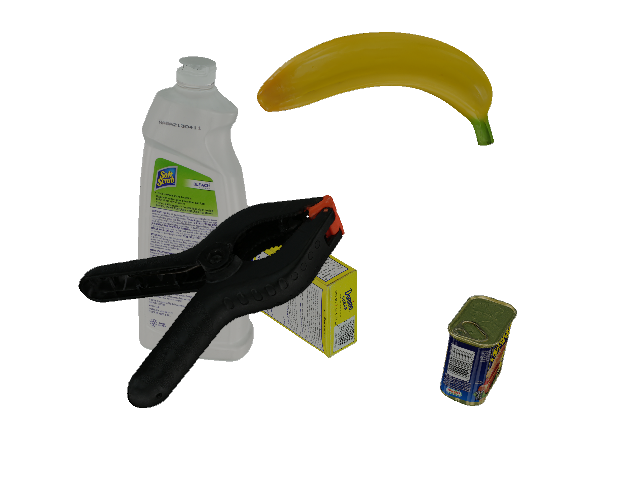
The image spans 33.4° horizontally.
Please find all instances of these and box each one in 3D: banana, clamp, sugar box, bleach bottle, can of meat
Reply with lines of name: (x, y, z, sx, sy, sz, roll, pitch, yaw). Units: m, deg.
banana: (0.050, -0.112, 0.749, 0.197, 0.069, 0.037, 6, -1, -27)
clamp: (-0.061, 0.031, 0.650, 0.171, 0.120, 0.039, -25, -41, 1)
sugar box: (-0.037, 0.037, 1.086, 0.048, 0.093, 0.176, -26, 42, -32)
bleach bottle: (-0.100, -0.026, 0.889, 0.102, 0.251, 0.068, 7, 23, 3)
can of meat: (0.174, 0.122, 1.185, 0.057, 0.084, 0.102, 18, 29, 20)
